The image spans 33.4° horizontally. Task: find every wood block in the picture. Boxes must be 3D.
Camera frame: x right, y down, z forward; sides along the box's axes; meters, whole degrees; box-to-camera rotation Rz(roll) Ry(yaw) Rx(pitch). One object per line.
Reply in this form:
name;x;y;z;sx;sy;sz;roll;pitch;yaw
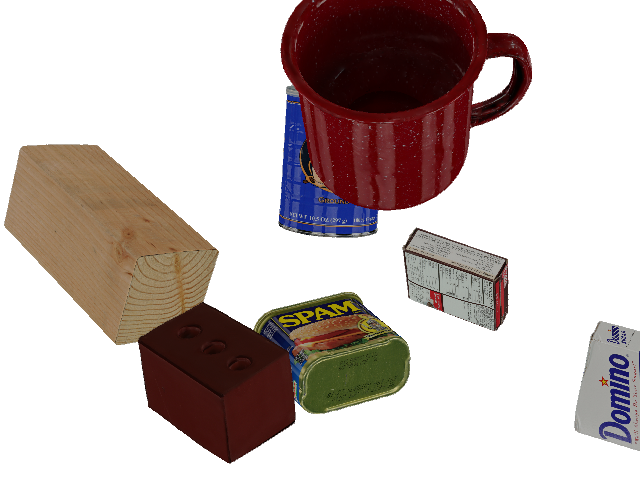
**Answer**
wood block;-0.197;-0.003;0.985;0.090;0.091;0.206;-6;34;-45

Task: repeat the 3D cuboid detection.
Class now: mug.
mug;0.043;-0.071;0.511;0.117;0.093;0.081;-12;-33;-2

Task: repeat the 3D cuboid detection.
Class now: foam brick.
foam brick;-0.060;0.081;0.618;0.078;0.051;0.052;25;40;37

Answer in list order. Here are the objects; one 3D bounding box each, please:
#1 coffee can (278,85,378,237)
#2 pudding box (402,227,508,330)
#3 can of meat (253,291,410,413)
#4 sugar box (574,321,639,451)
coffee can;0.012;-0.082;1.077;0.103;0.140;0.103;4;12;-1
pudding box;0.148;0.042;1.162;0.114;0.039;0.090;19;-36;24
can of meat;0.010;0.090;0.850;0.101;0.057;0.084;-12;27;-25
sugar box;0.301;0.135;0.865;0.176;0.093;0.048;13;25;20
